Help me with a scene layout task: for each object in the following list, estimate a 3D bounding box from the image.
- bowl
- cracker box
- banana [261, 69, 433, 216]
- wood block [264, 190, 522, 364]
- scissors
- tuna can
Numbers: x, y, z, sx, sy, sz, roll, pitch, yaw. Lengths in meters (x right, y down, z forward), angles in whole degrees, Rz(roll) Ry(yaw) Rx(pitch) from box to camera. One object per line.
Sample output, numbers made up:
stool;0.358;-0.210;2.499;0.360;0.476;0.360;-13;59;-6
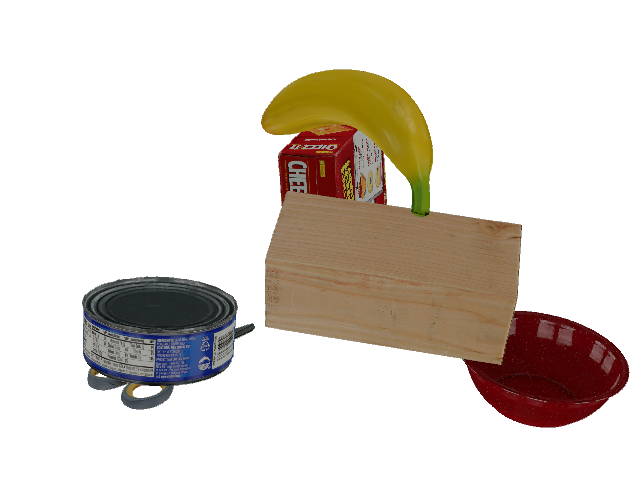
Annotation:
bowl;0.208;0.130;1.021;0.162;0.055;0.162;4;26;-2
cracker box;0.018;-0.050;1.192;0.072;0.164;0.213;2;22;17
banana;0.018;-0.080;0.707;0.037;0.070;0.198;21;9;-37
wood block;0.062;0.032;0.920;0.206;0.090;0.090;8;44;6
scissors;-0.139;0.130;1.106;0.201;0.016;0.096;-11;30;-28
tuna can;-0.090;0.050;0.598;0.086;0.034;0.086;4;16;-1
